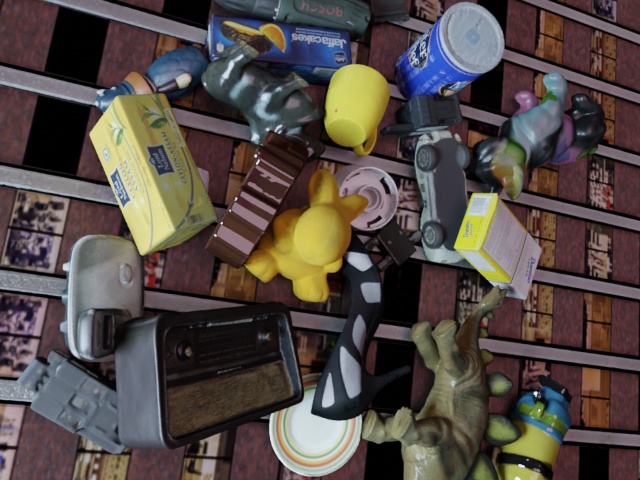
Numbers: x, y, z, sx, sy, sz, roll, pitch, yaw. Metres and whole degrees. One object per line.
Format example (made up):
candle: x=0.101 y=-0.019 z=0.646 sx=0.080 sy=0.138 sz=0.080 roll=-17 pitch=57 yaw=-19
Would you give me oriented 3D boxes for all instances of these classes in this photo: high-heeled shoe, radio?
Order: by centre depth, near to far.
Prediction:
radio: x=-0.116 y=0.142 z=0.612 sx=0.229 sy=0.073 sz=0.131 roll=4 pitch=75 yaw=-58
high-heeled shoe: x=0.025 y=0.110 z=0.730 sx=0.145 sy=0.086 sz=0.249 roll=-18 pitch=68 yaw=-4

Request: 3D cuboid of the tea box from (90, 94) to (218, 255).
tea box: x=-0.203 y=-0.079 z=0.650 sx=0.068 sy=0.098 sz=0.169 roll=-22 pitch=84 yaw=-46

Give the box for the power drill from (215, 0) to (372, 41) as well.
power drill: x=-0.027 y=-0.400 z=0.783 sx=0.232 sy=0.086 sz=0.207 roll=13 pitch=74 yaw=-18

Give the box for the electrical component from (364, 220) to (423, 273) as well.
electrical component: x=0.108 y=0.004 z=0.799 sx=0.094 sy=0.021 sz=0.063 roll=-37 pitch=94 yaw=-19

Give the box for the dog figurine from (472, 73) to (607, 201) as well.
dog figurine: x=0.344 y=-0.138 z=0.861 sx=0.191 sy=0.108 sz=0.219 roll=32 pitch=77 yaw=-15

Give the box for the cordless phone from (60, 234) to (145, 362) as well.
cordless phone: x=-0.242 y=0.061 z=0.583 sx=0.089 sy=0.184 sz=0.146 roll=1 pitch=82 yaw=-14

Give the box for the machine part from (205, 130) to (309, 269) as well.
machine part: x=-0.081 y=-0.048 z=0.665 sx=0.056 sy=0.179 sz=0.179 roll=30 pitch=74 yaw=-9

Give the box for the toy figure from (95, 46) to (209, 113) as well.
toy figure: x=-0.214 y=-0.199 z=0.695 sx=0.154 sy=0.064 sz=0.057 roll=-37 pitch=110 yaw=-21

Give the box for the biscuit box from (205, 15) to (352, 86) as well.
biscuit box: x=-0.057 y=-0.265 z=0.761 sx=0.203 sy=0.059 sz=0.062 roll=-1 pitch=83 yaw=-20

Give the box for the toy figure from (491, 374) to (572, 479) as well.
toy figure: x=0.316 y=0.291 z=0.792 sx=0.082 sy=0.089 sz=0.180 roll=39 pitch=74 yaw=-5

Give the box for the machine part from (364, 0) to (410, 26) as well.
machine part: x=0.092 y=-0.409 z=0.848 sx=0.084 sy=0.039 sz=0.138 roll=-14 pitch=89 yaw=-16

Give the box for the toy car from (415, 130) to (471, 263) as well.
toy car: x=0.188 y=-0.066 z=0.814 sx=0.073 sy=0.056 sz=0.201 roll=-5 pitch=91 yaw=-19

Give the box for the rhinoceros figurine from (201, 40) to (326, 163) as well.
rhinoceros figurine: x=-0.064 y=-0.176 z=0.711 sx=0.190 sy=0.073 sz=0.112 roll=34 pitch=100 yaw=-28

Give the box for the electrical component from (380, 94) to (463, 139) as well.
electrical component: x=0.146 y=-0.185 z=0.815 sx=0.119 sy=0.075 sz=0.047 roll=-7 pitch=84 yaw=-17

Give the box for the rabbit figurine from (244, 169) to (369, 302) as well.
rabbit figurine: x=-0.001 y=-0.002 z=0.683 sx=0.122 sy=0.173 sz=0.162 roll=36 pitch=76 yaw=-7

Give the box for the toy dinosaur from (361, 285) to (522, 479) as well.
toy dinosaur: x=0.166 y=0.277 z=0.738 sx=0.198 sy=0.105 sz=0.471 roll=33 pitch=77 yaw=-15

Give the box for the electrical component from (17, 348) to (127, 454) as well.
electrical component: x=-0.262 y=0.174 z=0.595 sx=0.134 sy=0.115 sz=0.058 roll=36 pitch=68 yaw=-11
